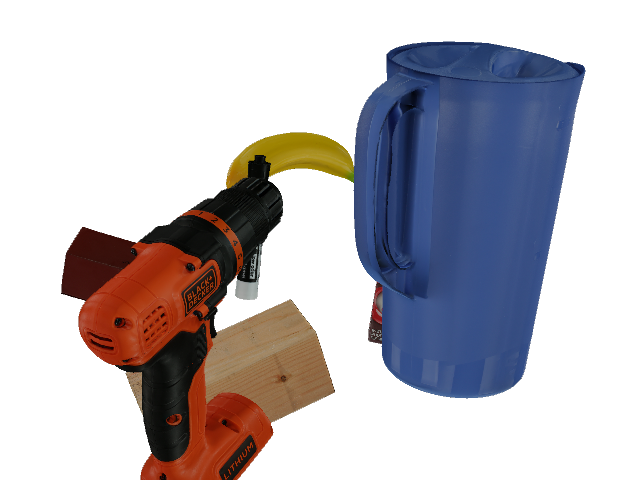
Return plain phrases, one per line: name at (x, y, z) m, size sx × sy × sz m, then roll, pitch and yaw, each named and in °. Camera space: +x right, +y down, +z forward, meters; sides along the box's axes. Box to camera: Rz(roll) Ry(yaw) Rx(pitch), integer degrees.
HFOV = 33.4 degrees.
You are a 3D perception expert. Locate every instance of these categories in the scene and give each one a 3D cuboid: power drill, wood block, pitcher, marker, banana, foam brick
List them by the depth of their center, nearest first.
power drill at (-0.076, 0.069, 0.700) m, size 0.057 × 0.188 × 0.184 m, roll 13°, pitch 36°, yaw 29°
pitcher at (0.097, -0.013, 0.754) m, size 0.149 × 0.243 × 0.145 m, roll 4°, pitch 21°, yaw 3°
marker at (-0.056, -0.011, 0.885) m, size 0.020 × 0.121 × 0.020 m, roll 6°, pitch 13°, yaw -2°
foam brick at (-0.210, 0.030, 1.054) m, size 0.078 × 0.051 × 0.053 m, roll 17°, pitch 32°, yaw 1°
banana at (-0.029, -0.080, 1.087) m, size 0.197 × 0.037 × 0.070 m, roll -7°, pitch 49°, yaw -44°
wood block at (-0.101, 0.161, 1.201) m, size 0.206 × 0.091 × 0.090 m, roll -23°, pitch 29°, yaw -11°

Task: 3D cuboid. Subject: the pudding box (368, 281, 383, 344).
pudding box at (0.112, 0.072, 1.145) m, size 0.113 × 0.090 × 0.039 m, roll 9°, pitch 23°, yaw 5°
